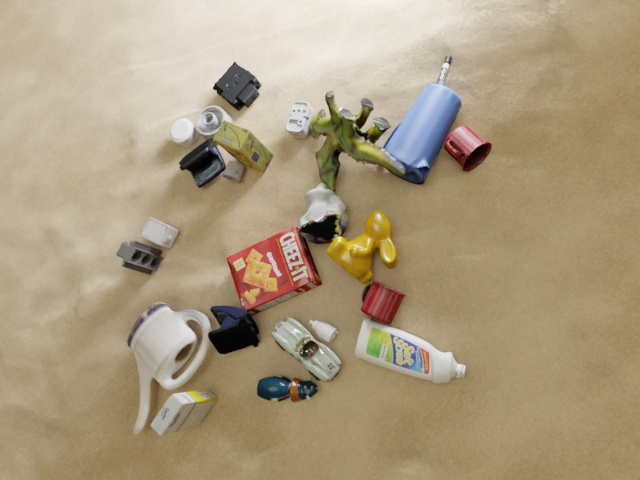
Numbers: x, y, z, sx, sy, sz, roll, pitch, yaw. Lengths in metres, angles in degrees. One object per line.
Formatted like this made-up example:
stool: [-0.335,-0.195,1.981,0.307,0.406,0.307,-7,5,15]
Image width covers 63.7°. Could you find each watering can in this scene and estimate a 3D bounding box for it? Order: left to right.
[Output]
watering can: [-0.439,0.319,1.384,0.227,0.103,0.348,38,88,25]

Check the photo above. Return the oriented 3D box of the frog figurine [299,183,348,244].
frog figurine: [0.004,-0.069,1.374,0.136,0.121,0.163,-41,29,16]

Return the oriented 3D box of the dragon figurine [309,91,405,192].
dragon figurine: [0.070,-0.233,1.354,0.419,0.122,0.237,64,144,35]
